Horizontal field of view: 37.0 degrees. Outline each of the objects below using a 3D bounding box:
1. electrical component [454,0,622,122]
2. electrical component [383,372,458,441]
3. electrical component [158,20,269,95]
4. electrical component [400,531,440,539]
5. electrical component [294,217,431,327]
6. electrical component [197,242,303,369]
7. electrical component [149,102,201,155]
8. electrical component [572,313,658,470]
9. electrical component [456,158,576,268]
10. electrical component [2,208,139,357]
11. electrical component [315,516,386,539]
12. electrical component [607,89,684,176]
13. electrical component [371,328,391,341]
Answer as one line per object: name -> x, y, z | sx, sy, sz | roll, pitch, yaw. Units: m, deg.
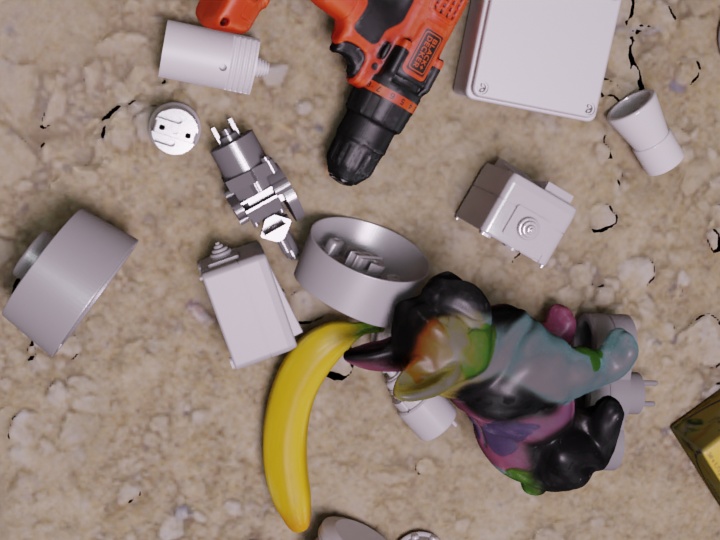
electrical component -> 0.140, -0.181, 0.852 | 0.109, 0.056, 0.108 | 9, 100, -12
electrical component -> 0.047, 0.108, 0.903 | 0.040, 0.040, 0.078 | -41, 105, 0
electrical component -> -0.109, -0.160, 0.818 | 0.081, 0.043, 0.043 | 9, 100, -12
electrical component -> 0.056, 0.257, 0.924 | 0.048, 0.062, 0.048 | -2, 102, -10
electrical component -> 0.000, 0.000, 0.845 | 0.099, 0.099, 0.064 | 25, 102, -14
electrical component -> -0.088, 0.020, 0.850 | 0.061, 0.061, 0.096 | -19, 104, -6
electrical component -> -0.142, -0.107, 0.822 | 0.040, 0.046, 0.040 | -2, 102, -10
electrical component -> 0.222, 0.106, 0.927 | 0.074, 0.052, 0.138 | 2, 101, -11
electrical component -> 0.127, -0.047, 0.856 | 0.062, 0.096, 0.061 | 28, 95, -14
electrical component -> -0.222, 0.004, 0.802 | 0.060, 0.108, 0.108 | 36, 93, -9
electrical component -> -0.007, 0.248, 0.903 | 0.080, 0.080, 0.051 | 27, 101, -14
electrical component -> 0.240, -0.111, 0.893 | 0.044, 0.044, 0.065 | -37, 110, -1
electrical component -> 0.042, 0.055, 0.894 | 0.061, 0.035, 0.035 | 5, 101, -13
